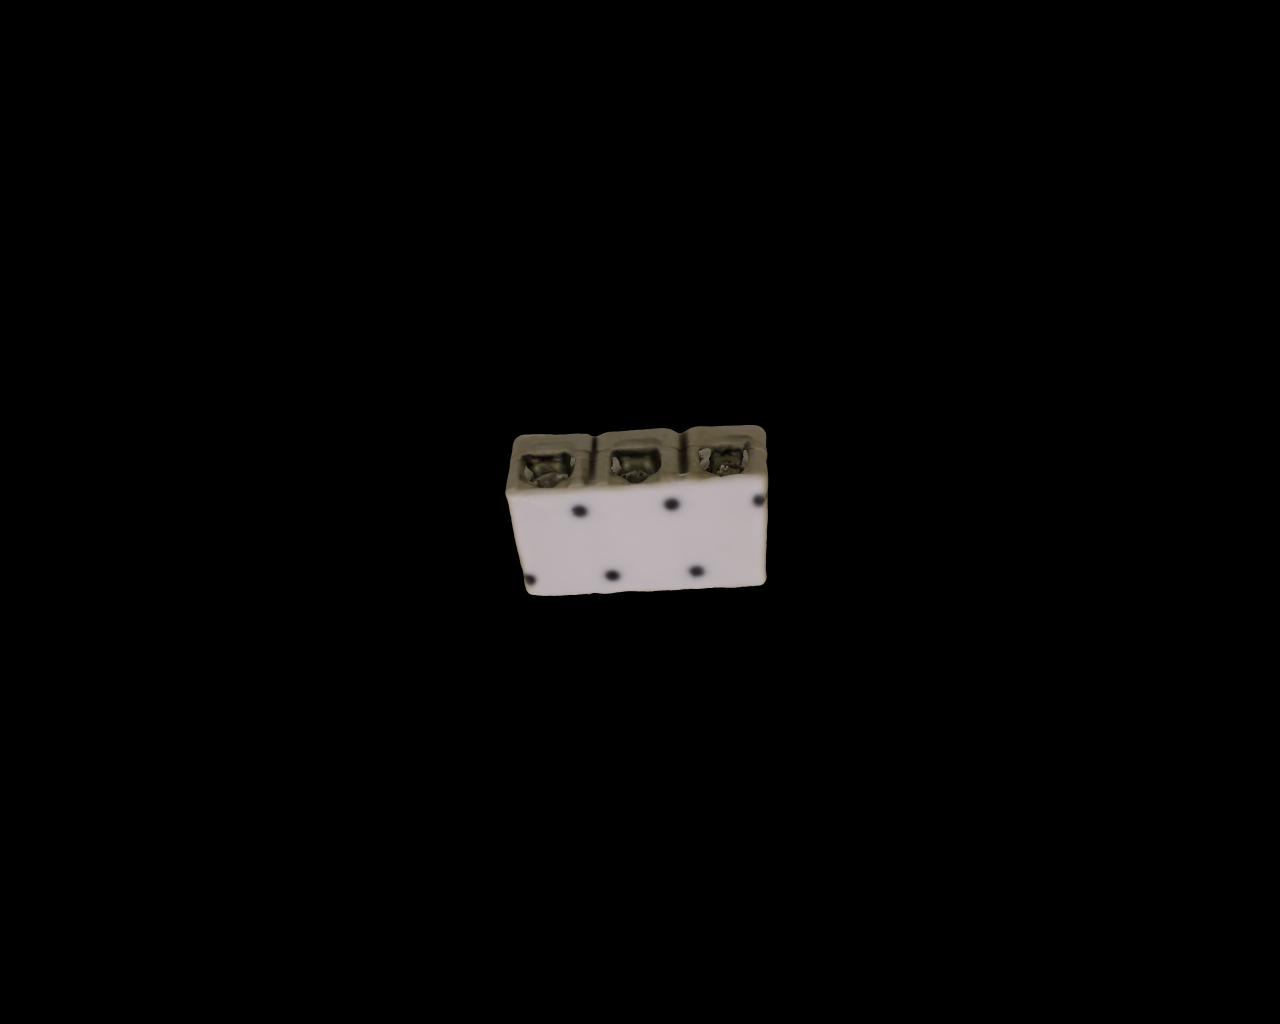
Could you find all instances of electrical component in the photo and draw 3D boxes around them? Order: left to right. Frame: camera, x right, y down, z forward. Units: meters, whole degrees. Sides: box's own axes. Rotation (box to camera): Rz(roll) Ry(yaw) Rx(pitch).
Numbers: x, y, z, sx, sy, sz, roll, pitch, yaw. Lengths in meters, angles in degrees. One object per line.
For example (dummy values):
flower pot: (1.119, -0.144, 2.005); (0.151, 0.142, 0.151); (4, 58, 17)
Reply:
electrical component: (0.001, -0.003, 0.650); (0.150, 0.089, 0.062); (-2, 40, 2)
